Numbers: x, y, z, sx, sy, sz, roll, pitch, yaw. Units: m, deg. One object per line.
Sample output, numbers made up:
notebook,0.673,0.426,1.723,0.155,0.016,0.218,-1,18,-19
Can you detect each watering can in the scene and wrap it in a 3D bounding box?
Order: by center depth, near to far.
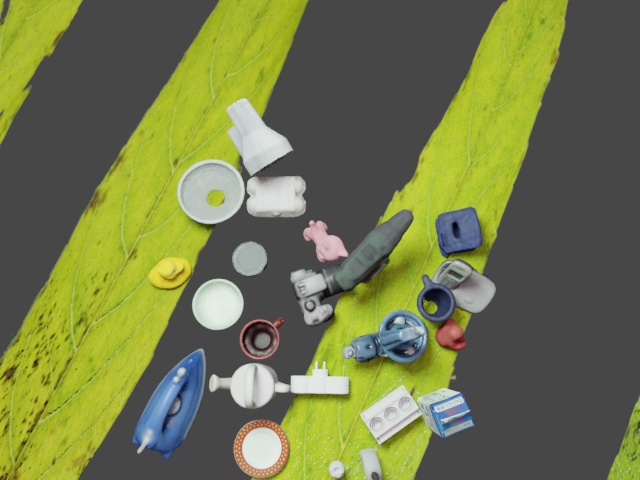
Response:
watering can,-0.159,0.332,1.293,0.173,0.194,0.101,-18,79,-3

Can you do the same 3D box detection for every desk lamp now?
desk lamp,-0.157,-0.243,1.399,0.118,0.213,0.203,-32,80,-6

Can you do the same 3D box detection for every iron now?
iron,-0.341,0.369,1.313,0.118,0.141,0.258,23,80,5

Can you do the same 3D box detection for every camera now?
camera,0.009,0.123,1.382,0.137,0.101,0.143,-21,79,-4

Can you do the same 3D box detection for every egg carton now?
egg carton,-0.110,-0.109,1.445,0.150,0.069,0.107,-2,79,0

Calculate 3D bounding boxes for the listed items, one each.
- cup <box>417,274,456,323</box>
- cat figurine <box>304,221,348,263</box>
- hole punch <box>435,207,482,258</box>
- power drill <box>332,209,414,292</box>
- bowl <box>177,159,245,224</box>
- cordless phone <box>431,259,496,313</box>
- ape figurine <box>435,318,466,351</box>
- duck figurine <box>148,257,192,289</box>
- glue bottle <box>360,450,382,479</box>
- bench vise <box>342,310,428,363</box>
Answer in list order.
cup,0.267,0.143,1.380,0.091,0.095,0.118,-22,79,-4
cat figurine,0.013,0.005,1.397,0.067,0.118,0.128,-35,80,-6
hole punch,0.341,-0.019,1.415,0.101,0.091,0.108,-8,79,-1
power drill,0.123,0.031,1.345,0.075,0.208,0.230,43,82,8
bowl,-0.268,-0.114,1.444,0.167,0.075,0.167,0,79,0
cordless phone,0.346,0.100,1.343,0.147,0.185,0.094,26,80,5
ape figurine,0.317,0.225,1.365,0.076,0.092,0.078,-6,78,-1
duck figurine,-0.373,0.077,1.400,0.104,0.086,0.077,-20,79,-4
glue bottle,0.117,0.512,1.266,0.037,0.173,0.078,-12,79,-2
bench vise,0.161,0.238,1.298,0.207,0.220,0.121,-34,80,-6
